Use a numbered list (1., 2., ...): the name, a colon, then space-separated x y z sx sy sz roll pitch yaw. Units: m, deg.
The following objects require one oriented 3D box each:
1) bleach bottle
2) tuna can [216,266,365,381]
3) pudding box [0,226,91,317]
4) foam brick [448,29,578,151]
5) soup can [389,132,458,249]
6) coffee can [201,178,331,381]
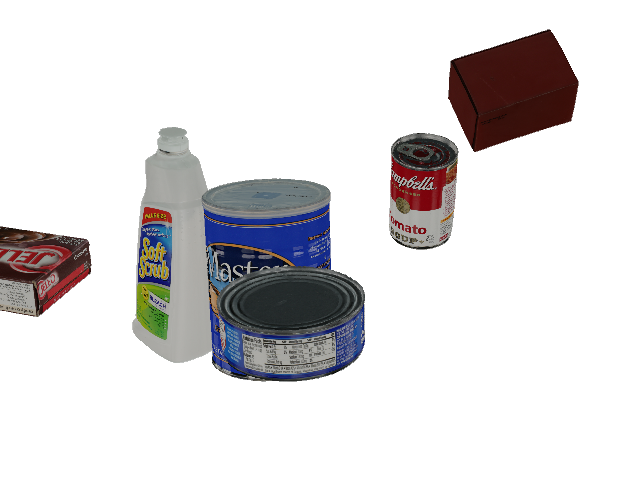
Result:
1. bleach bottle: -0.157 0.000 1.129 0.067 0.251 0.103 -19 33 -35
2. tuna can: -0.016 0.047 0.619 0.086 0.034 0.086 -2 23 1
3. pudding box: -0.268 0.024 0.915 0.114 0.039 0.090 6 24 17
4. foam brick: 0.138 -0.108 0.768 0.078 0.051 0.053 -17 -26 -4
5. soup can: 0.105 -0.050 1.103 0.068 0.102 0.068 -1 37 0
6. coffee can: -0.041 0.029 0.865 0.103 0.140 0.103 -2 16 0
